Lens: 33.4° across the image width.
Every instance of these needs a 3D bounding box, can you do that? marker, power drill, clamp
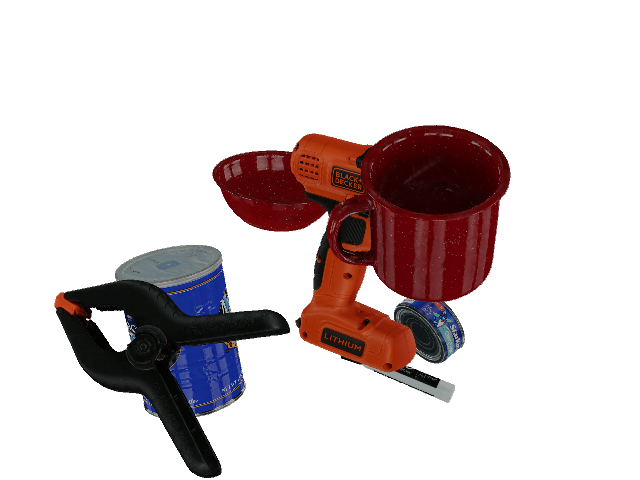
[{"bbox_3d":[0.073,0.128,1.052,0.121,0.020,0.020,22,5,14],"label":"marker"},{"bbox_3d":[0.053,0.013,0.903,0.185,0.188,0.057,19,25,30],"label":"power drill"},{"bbox_3d":[-0.115,0.087,0.742,0.172,0.120,0.039,15,-13,22],"label":"clamp"}]

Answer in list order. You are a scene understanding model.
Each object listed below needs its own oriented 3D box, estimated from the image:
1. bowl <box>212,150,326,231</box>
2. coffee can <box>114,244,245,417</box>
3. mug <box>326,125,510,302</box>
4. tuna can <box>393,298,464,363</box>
[{"bbox_3d":[-0.051,-0.054,1.287,0.162,0.055,0.162,4,26,-2],"label":"bowl"},{"bbox_3d":[-0.134,0.087,1.033,0.103,0.140,0.103,-8,18,2],"label":"coffee can"},{"bbox_3d":[0.061,-0.012,0.687,0.117,0.081,0.093,-13,44,-10],"label":"mug"},{"bbox_3d":[0.126,0.101,1.251,0.033,0.086,0.086,-36,17,-24],"label":"tuna can"}]
